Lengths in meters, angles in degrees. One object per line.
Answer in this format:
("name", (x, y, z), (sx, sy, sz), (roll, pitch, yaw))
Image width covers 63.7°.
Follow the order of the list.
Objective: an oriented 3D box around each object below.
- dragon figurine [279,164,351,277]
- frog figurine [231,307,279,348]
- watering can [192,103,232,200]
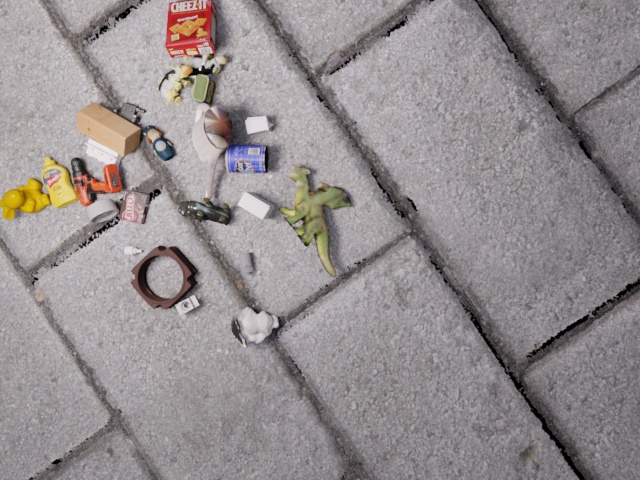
("dragon figurine", (0.006, -0.093, 1.852), (0.243, 0.122, 0.410), (-39, 89, -5))
("frog figurine", (-0.237, 0.305, 1.873), (0.161, 0.120, 0.138), (-23, 79, -32))
("watering can", (-0.383, -0.328, 1.822), (0.104, 0.222, 0.350), (-5, 82, -33))
